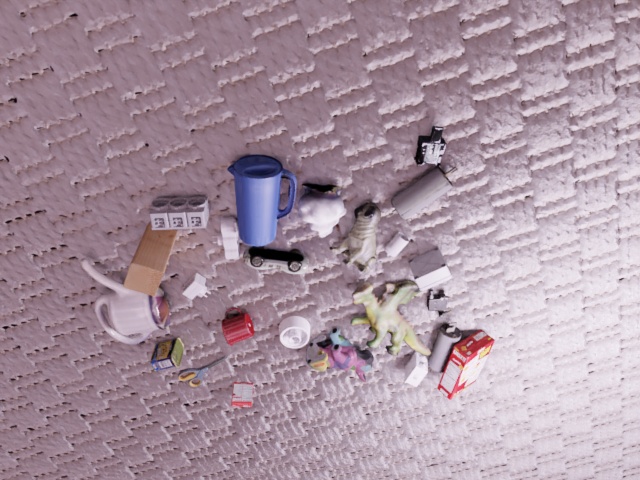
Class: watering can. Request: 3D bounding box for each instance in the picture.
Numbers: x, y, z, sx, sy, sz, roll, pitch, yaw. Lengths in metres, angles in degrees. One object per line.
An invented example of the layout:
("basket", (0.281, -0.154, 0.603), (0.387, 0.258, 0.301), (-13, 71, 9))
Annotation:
("watering can", (-0.595, 0.191, 1.601), (0.224, 0.106, 0.340), (-8, 122, 0))

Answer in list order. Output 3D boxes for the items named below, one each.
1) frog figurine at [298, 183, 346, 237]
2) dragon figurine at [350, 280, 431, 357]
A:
("frog figurine", (0.004, -0.074, 1.473), (0.138, 0.124, 0.157), (-6, 113, -23))
("dragon figurine", (0.260, 0.247, 1.708), (0.408, 0.124, 0.239), (20, 111, -25))
